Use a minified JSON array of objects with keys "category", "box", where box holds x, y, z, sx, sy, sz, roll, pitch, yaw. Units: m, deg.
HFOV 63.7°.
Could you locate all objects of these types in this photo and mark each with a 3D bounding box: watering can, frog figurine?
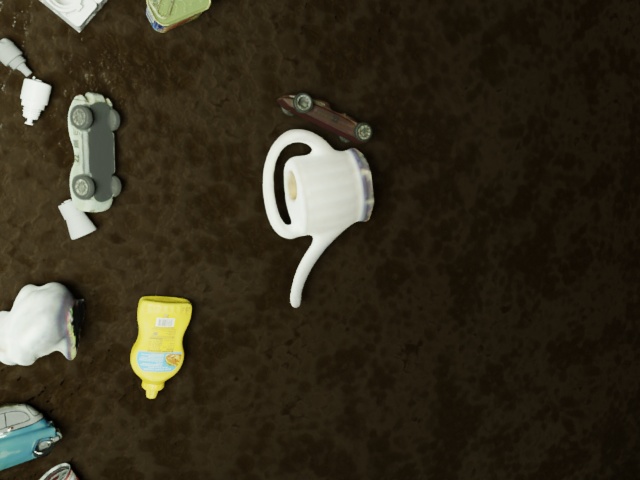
[{"category":"watering can","box":[0.003,-0.052,1.033,0.225,0.104,0.344,-13,103,-20]},{"category":"frog figurine","box":[-0.490,0.140,0.859,0.159,0.120,0.140,-2,67,-13]}]
